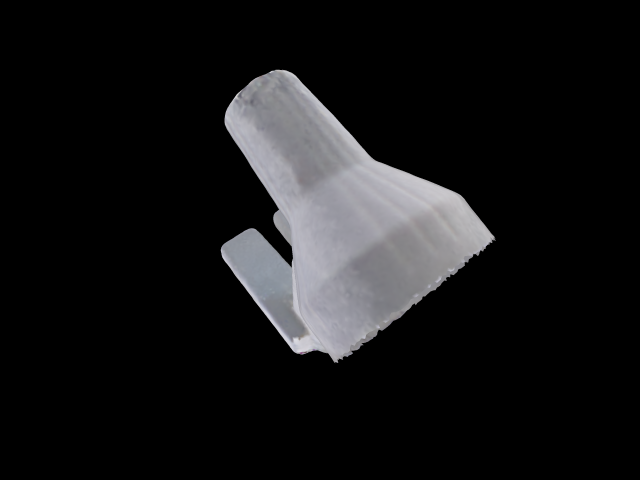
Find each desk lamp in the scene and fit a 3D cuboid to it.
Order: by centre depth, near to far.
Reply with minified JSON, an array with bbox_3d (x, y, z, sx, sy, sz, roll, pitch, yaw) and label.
[{"bbox_3d":[0.004,0.001,0.400,0.118,0.214,0.202,-33,62,-20],"label":"desk lamp"}]
